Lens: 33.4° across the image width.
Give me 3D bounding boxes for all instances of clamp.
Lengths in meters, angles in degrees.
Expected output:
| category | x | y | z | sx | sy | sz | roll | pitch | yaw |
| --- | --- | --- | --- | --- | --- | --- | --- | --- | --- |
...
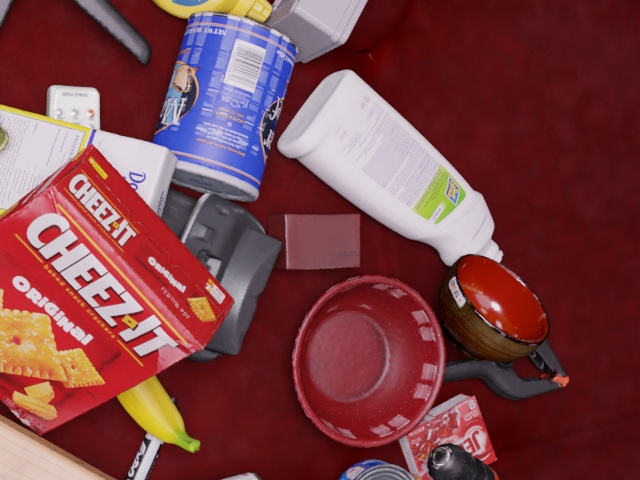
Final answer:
| category | x | y | z | sx | sy | sz | roll | pitch | yaw |
| --- | --- | --- | --- | --- | --- | --- | --- | --- | --- |
| clamp | 0.174 | 0.122 | 1.090 | 0.171 | 0.039 | 0.120 | 34 | 83 | -13 |
| clamp | -0.246 | -0.222 | 0.875 | 0.164 | 0.036 | 0.210 | -20 | 109 | -11 |

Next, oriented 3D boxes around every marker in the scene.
| category | x | y | z | sx | sy | sz | roll | pitch | yaw |
| --- | --- | --- | --- | --- | --- | --- | --- | --- | --- |
| marker | -0.156 | 0.196 | 0.951 | 0.020 | 0.020 | 0.121 | 28 | 78 | -21 |

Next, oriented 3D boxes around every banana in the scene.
| category | x | y | z | sx | sy | sz | roll | pitch | yaw |
| --- | --- | --- | --- | --- | --- | --- | --- | --- | --- |
| banana | -0.166 | 0.099 | 0.922 | 0.037 | 0.070 | 0.198 | -33 | 94 | -47 |

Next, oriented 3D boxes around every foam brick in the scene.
| category | x | y | z | sx | sy | sz | roll | pitch | yaw |
| --- | --- | --- | --- | --- | --- | --- | --- | --- | --- |
| foam brick | -0.007 | 0.001 | 1.002 | 0.078 | 0.051 | 0.053 | 0 | 91 | -24 |

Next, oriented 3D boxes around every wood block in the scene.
| category | x | y | z | sx | sy | sz | roll | pitch | yaw |
| --- | --- | --- | --- | --- | --- | --- | --- | --- | --- |
| wood block | -0.254 | 0.187 | 0.830 | 0.206 | 0.091 | 0.090 | 29 | 77 | 1 |

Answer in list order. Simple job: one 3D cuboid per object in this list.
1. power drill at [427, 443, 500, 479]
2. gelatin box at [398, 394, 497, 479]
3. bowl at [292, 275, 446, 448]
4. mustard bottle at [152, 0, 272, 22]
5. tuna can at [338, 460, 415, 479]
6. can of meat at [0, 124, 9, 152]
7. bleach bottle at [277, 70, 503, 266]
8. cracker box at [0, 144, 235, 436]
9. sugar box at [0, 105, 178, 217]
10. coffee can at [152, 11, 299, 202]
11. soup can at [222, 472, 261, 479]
| category | x | y | z | sx | sy | sz | roll | pitch | yaw |
| --- | --- | --- | --- | --- | --- | --- | --- | --- | --- |
| power drill | 0.115 | 0.299 | 1.021 | 0.187 | 0.057 | 0.184 | -53 | 133 | -10 |
| gelatin box | 0.127 | 0.206 | 1.071 | 0.089 | 0.030 | 0.073 | -23 | 99 | -22 |
| bowl | 0.038 | 0.113 | 1.018 | 0.161 | 0.055 | 0.162 | 0 | 89 | -24 |
| mustard bottle | -0.125 | -0.252 | 0.945 | 0.191 | 0.058 | 0.096 | 31 | 93 | -22 |
| tuna can | 0.054 | 0.258 | 1.036 | 0.086 | 0.034 | 0.086 | 0 | 90 | -24 |
| can of meat | -0.305 | -0.095 | 0.834 | 0.102 | 0.057 | 0.084 | -30 | 62 | 5 |
| bleach bottle | 0.082 | -0.048 | 1.037 | 0.250 | 0.068 | 0.102 | 41 | 75 | -21 |
| cracker box | -0.200 | 0.049 | 0.829 | 0.164 | 0.214 | 0.072 | 49 | 36 | -16 |
| sugar box | -0.213 | -0.050 | 0.869 | 0.176 | 0.048 | 0.093 | 16 | 83 | 6 |
| coffee can | -0.086 | -0.115 | 0.938 | 0.102 | 0.103 | 0.140 | 18 | 82 | -23 |
| soup can | -0.099 | 0.251 | 0.949 | 0.102 | 0.069 | 0.068 | -10 | 94 | -25 |
